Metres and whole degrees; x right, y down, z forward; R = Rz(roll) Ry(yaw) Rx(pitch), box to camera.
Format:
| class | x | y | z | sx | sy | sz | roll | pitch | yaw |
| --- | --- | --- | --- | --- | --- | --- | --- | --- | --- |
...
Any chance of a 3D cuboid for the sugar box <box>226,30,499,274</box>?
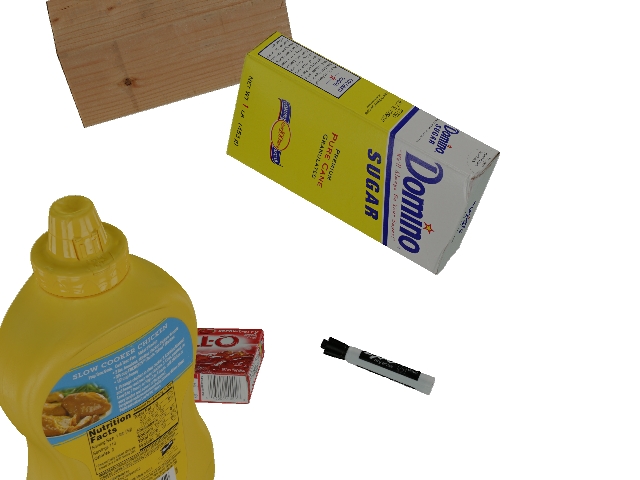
| class | x | y | z | sx | sy | sz | roll | pitch | yaw |
| --- | --- | --- | --- | --- | --- | --- | --- | --- | --- |
| sugar box | 0.024 | -0.059 | 0.723 | 0.176 | 0.093 | 0.048 | 32 | 47 | 16 |

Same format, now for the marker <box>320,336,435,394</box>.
| class | x | y | z | sx | sy | sz | roll | pitch | yaw |
| --- | --- | --- | --- | --- | --- | --- | --- | --- | --- |
| marker | 0.057 | 0.126 | 1.084 | 0.121 | 0.020 | 0.020 | 21 | 4 | 11 |

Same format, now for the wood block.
| class | x | y | z | sx | sy | sz | roll | pitch | yaw |
| --- | --- | --- | --- | --- | --- | --- | --- | --- | --- |
| wood block | -0.136 | -0.190 | 0.988 | 0.206 | 0.091 | 0.090 | -17 | 47 | -6 |

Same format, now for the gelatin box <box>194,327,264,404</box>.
| class | x | y | z | sx | sy | sz | roll | pitch | yaw |
| --- | --- | --- | --- | --- | --- | --- | --- | --- | --- |
| gelatin box | -0.093 | 0.096 | 0.840 | 0.089 | 0.030 | 0.073 | 1 | 23 | 7 |

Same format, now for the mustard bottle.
| class | x | y | z | sx | sy | sz | roll | pitch | yaw |
| --- | --- | --- | --- | --- | --- | --- | --- | --- | --- |
| mustard bottle | -0.100 | 0.063 | 0.493 | 0.096 | 0.192 | 0.058 | -28 | 44 | -31 |
